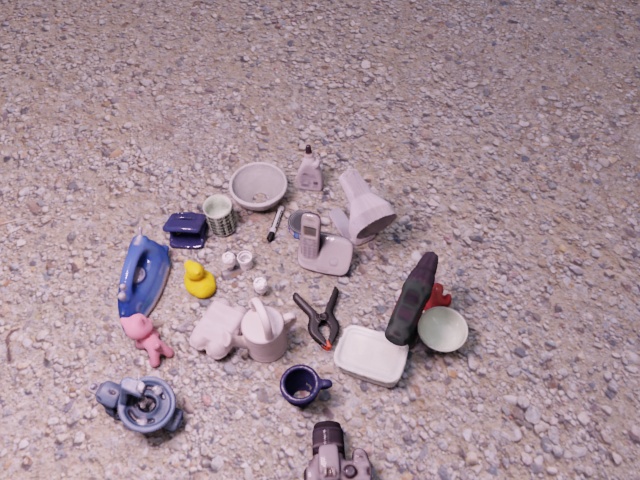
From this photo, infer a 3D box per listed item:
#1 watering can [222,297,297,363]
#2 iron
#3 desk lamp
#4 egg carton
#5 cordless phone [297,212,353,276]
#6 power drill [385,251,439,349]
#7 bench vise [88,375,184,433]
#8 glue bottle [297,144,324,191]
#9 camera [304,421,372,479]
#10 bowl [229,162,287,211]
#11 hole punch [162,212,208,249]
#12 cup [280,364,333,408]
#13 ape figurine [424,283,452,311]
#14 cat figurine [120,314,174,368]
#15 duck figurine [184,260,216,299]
[{"bbox_3d":[-0.139,0.209,1.336,0.100,0.194,0.173,38,64,24],"label":"watering can"},{"bbox_3d":[-0.468,0.097,1.449,0.118,0.141,0.258,4,56,4],"label":"iron"},{"bbox_3d":[0.105,-0.074,1.516,0.118,0.214,0.203,-24,58,-15],"label":"desk lamp"},{"bbox_3d":[-0.244,0.217,1.407,0.107,0.069,0.150,22,58,15],"label":"egg carton"},{"bbox_3d":[0.014,0.005,1.479,0.147,0.185,0.094,10,56,8],"label":"cordless phone"},{"bbox_3d":[0.215,0.163,1.354,0.075,0.208,0.230,21,58,15],"label":"power drill"},{"bbox_3d":[-0.412,0.347,1.228,0.207,0.220,0.121,-1,55,0],"label":"bench vise"},{"bbox_3d":[-0.029,-0.209,1.635,0.078,0.173,0.037,9,56,7],"label":"glue bottle"},{"bbox_3d":[0.035,0.457,1.219,0.143,0.101,0.136,-3,55,-1],"label":"camera"},{"bbox_3d":[-0.175,-0.141,1.650,0.167,0.075,0.167,0,55,1],"label":"bowl"},{"bbox_3d":[-0.369,-0.039,1.572,0.108,0.091,0.101,2,55,2],"label":"hole punch"},{"bbox_3d":[-0.030,0.341,1.303,0.117,0.095,0.091,-3,55,-1],"label":"cup"},{"bbox_3d":[0.291,0.141,1.439,0.077,0.092,0.076,30,61,20],"label":"ape figurine"},{"bbox_3d":[-0.418,0.228,1.372,0.067,0.118,0.127,-39,63,-23],"label":"cat figurine"},{"bbox_3d":[-0.316,0.096,1.482,0.078,0.086,0.104,-34,61,-21],"label":"duck figurine"}]
